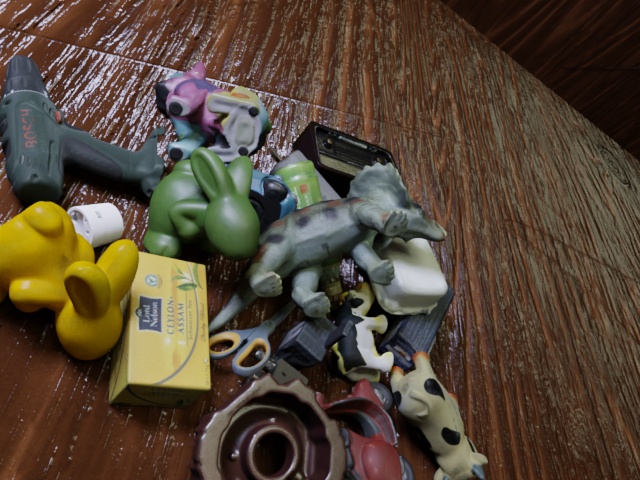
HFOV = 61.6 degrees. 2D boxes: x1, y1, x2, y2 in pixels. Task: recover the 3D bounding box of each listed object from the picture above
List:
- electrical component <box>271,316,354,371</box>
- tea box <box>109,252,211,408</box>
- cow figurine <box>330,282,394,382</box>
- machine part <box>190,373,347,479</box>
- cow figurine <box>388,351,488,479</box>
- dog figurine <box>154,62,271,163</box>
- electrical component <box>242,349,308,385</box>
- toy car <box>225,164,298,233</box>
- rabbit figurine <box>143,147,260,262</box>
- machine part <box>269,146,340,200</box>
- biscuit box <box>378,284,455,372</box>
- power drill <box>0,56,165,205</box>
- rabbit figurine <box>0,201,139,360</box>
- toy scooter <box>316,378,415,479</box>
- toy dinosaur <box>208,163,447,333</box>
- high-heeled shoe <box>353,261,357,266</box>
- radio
[{"bbox_3d":[-0.011,0.136,0.738,0.048,0.119,0.075,42,41,-7],"label":"electrical component"},{"bbox_3d":[-0.190,0.106,0.641,0.098,0.068,0.170,14,49,-34],"label":"tea box"},{"bbox_3d":[0.051,0.136,0.839,0.098,0.068,0.167,15,47,-25],"label":"cow figurine"},{"bbox_3d":[-0.058,0.246,0.615,0.179,0.056,0.179,10,66,-24],"label":"machine part"},{"bbox_3d":[0.178,0.277,0.794,0.194,0.085,0.127,56,17,-19],"label":"cow figurine"},{"bbox_3d":[-0.176,-0.217,0.870,0.192,0.108,0.219,-1,34,-6],"label":"dog figurine"},{"bbox_3d":[-0.057,0.200,0.701,0.102,0.045,0.078,37,26,-13],"label":"electrical component"},{"bbox_3d":[-0.120,-0.065,0.841,0.162,0.109,0.103,19,21,-11],"label":"toy car"},{"bbox_3d":[-0.133,-0.036,0.704,0.170,0.159,0.121,21,12,41],"label":"rabbit figurine"},{"bbox_3d":[-0.011,-0.072,0.952,0.243,0.079,0.079,50,39,4],"label":"machine part"},{"bbox_3d":[0.172,0.135,0.924,0.063,0.059,0.203,43,39,2],"label":"biscuit box"},{"bbox_3d":[-0.320,-0.143,0.733,0.207,0.086,0.232,15,49,-38],"label":"power drill"},{"bbox_3d":[-0.268,0.047,0.579,0.173,0.162,0.122,61,25,-9],"label":"rabbit figurine"},{"bbox_3d":[0.048,0.262,0.714,0.135,0.075,0.184,23,38,-29],"label":"toy scooter"},{"bbox_3d":[-0.005,0.004,0.772,0.405,0.131,0.192,-19,30,-8],"label":"toy dinosaur"},{"bbox_3d":[0.127,-0.012,1.040,0.145,0.086,0.249,13,38,-12],"label":"high-heeled shoe"},{"bbox_3d":[0.059,-0.145,1.081,0.229,0.073,0.131,15,49,-35],"label":"radio"}]
